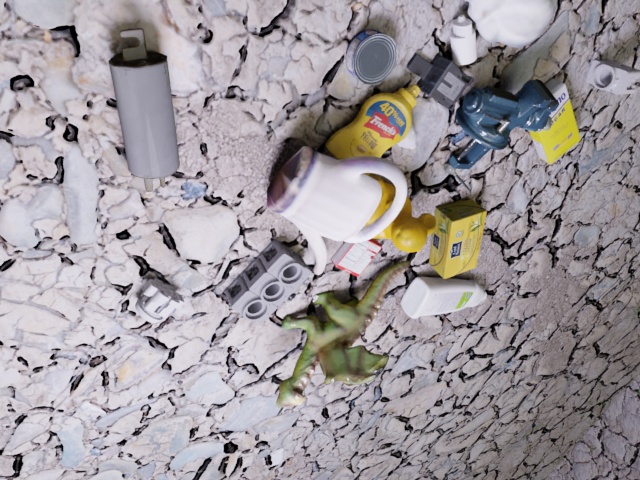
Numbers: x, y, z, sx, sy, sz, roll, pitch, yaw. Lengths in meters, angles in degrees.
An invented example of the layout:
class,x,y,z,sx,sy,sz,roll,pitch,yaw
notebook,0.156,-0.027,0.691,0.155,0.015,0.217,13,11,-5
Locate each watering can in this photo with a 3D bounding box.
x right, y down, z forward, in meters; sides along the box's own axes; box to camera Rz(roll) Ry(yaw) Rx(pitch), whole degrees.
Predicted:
class,x,y,z,sx,sy,sz,roll,pitch,yaw
watering can,0.003,-0.047,0.936,0.223,0.106,0.341,25,138,-18

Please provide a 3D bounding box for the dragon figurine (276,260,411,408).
class,x,y,z,sx,sy,sz,roll,pitch,yaw
dragon figurine,0.067,0.208,1.085,0.410,0.247,0.120,-34,128,-1

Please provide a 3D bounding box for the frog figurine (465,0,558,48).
class,x,y,z,sx,sy,sz,roll,pitch,yaw
frog figurine,0.322,-0.406,0.876,0.159,0.125,0.135,11,136,-47
